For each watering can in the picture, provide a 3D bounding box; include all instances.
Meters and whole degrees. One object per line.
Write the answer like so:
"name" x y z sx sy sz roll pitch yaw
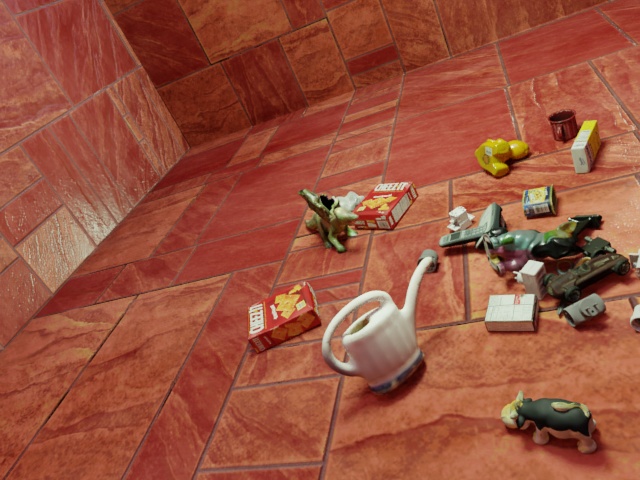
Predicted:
"watering can" 0.171 0.209 1.203 0.350 0.223 0.104 -33 9 -14

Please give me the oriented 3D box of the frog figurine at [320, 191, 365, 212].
"frog figurine" 0.093 -0.127 1.981 0.159 0.123 0.136 1 -8 -34

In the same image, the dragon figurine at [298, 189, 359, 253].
"dragon figurine" 0.006 -0.092 1.830 0.123 0.238 0.413 -43 34 -20
